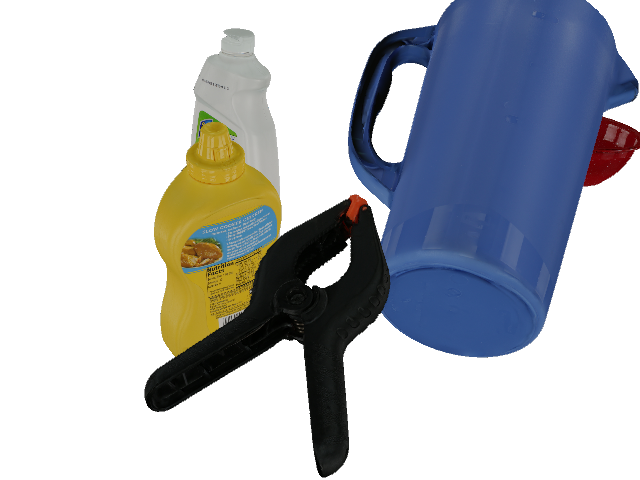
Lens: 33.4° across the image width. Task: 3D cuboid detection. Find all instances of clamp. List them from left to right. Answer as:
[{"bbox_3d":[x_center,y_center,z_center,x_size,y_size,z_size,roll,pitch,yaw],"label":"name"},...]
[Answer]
[{"bbox_3d":[-0.004,0.049,0.592,0.120,0.171,0.039,28,-25,23],"label":"clamp"}]

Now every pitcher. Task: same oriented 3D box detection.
[{"bbox_3d":[0.104,-0.051,0.711,0.149,0.242,0.145,-20,-52,44],"label":"pitcher"}]

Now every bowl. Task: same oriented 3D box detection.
[{"bbox_3d":[0.270,-0.100,1.176,0.162,0.055,0.162,6,23,-3],"label":"bowl"}]

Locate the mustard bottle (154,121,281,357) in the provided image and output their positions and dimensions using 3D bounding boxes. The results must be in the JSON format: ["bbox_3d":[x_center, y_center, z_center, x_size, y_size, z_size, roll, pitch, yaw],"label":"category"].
[{"bbox_3d":[-0.074,-0.001,0.782,0.096,0.192,0.058,-20,43,-25],"label":"mustard bottle"}]

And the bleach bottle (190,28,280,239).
[{"bbox_3d":[-0.079,-0.076,1.034,0.103,0.251,0.068,19,28,27],"label":"bleach bottle"}]
